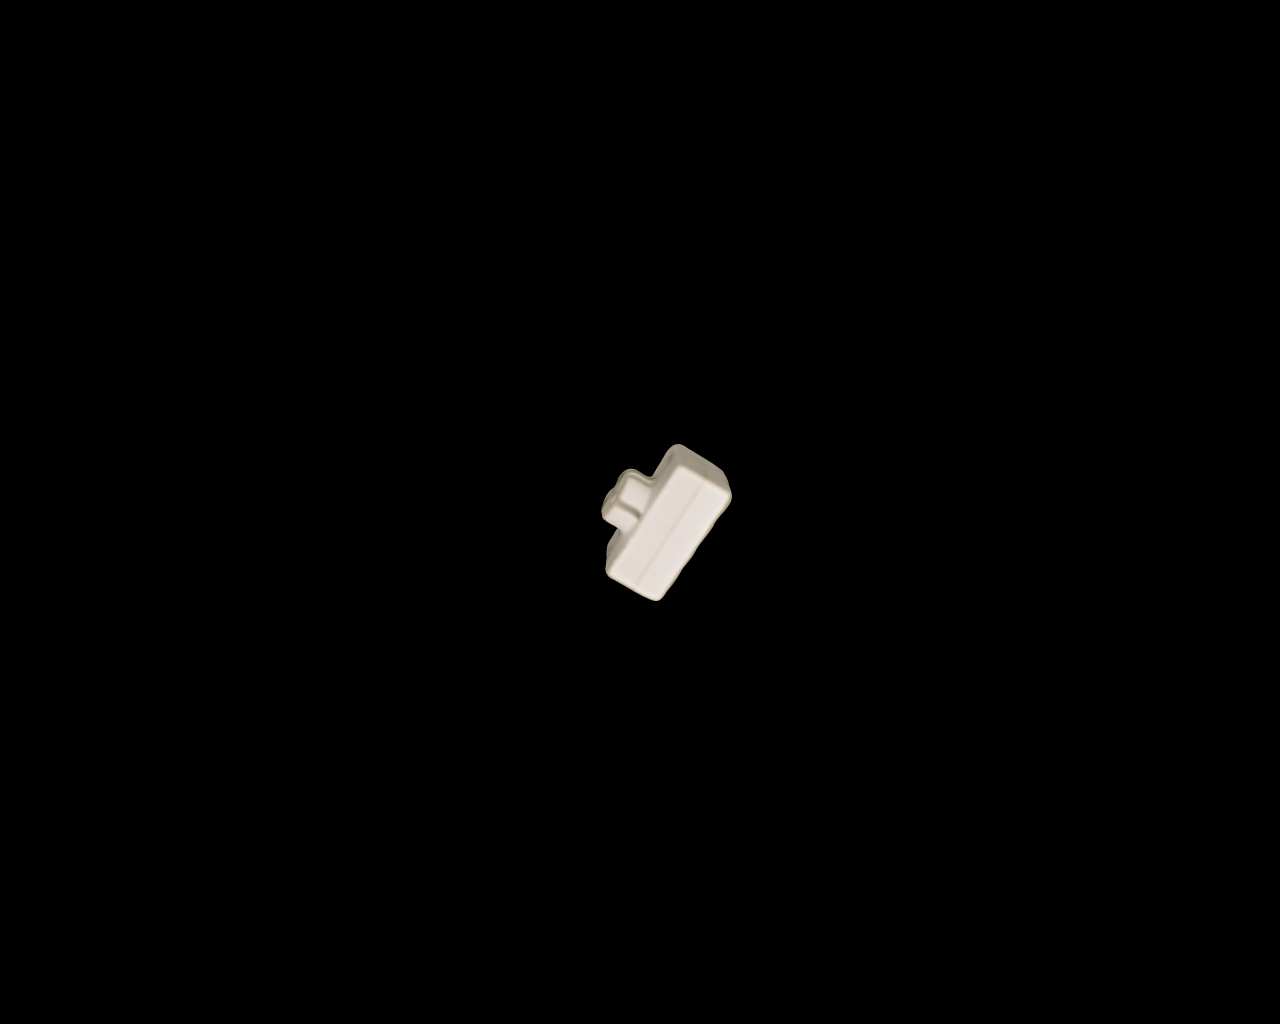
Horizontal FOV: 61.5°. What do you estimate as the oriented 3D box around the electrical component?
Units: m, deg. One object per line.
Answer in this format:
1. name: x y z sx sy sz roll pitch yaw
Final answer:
1. electrical component: 0.001 -0.003 0.650 0.076 0.083 0.047 30 16 -9
